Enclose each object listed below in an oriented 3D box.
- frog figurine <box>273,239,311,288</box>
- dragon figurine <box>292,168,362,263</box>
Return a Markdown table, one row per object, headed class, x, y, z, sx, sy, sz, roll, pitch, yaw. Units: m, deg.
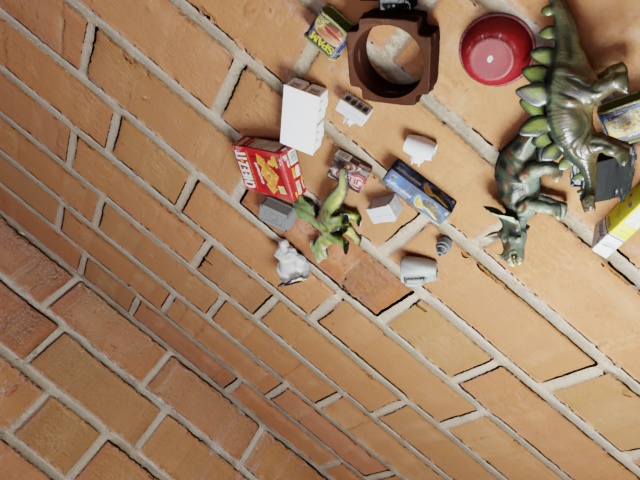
| class | x | y | z | sx | sy | sz | roll | pitch | yaw |
| --- | --- | --- | --- | --- | --- | --- | --- | --- | --- |
| frog figurine | -0.105 | 0.075 | 1.815 | 0.135 | 0.123 | 0.161 | -31 | 70 | 54 |
| dragon figurine | 0.005 | -0.080 | 1.586 | 0.244 | 0.124 | 0.400 | 20 | 135 | 30 |
